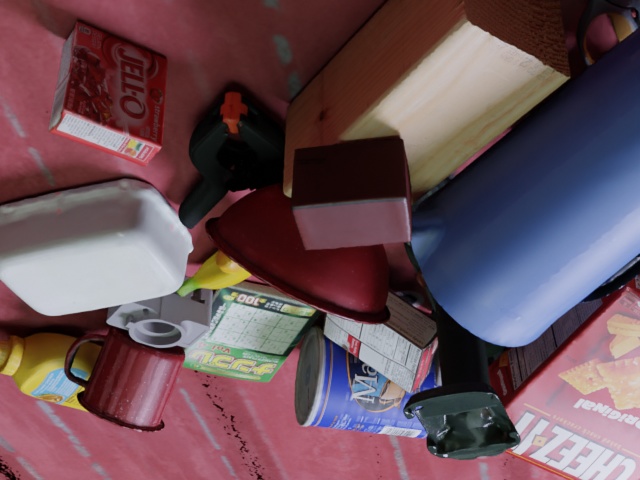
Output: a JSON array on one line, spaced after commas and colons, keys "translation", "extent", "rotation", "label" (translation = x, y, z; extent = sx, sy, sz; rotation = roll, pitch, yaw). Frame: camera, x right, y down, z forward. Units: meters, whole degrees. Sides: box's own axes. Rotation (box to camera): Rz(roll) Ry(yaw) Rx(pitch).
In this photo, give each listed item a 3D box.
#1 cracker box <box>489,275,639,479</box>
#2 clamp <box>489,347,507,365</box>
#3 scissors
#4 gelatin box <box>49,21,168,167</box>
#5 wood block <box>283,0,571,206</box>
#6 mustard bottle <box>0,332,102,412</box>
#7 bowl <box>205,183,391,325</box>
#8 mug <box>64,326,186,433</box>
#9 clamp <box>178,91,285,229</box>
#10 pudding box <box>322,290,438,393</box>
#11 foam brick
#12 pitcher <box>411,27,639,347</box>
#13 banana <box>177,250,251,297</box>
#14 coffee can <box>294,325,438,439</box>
[{"translation": [0.258, 0.121, 0.934], "extent": [0.164, 0.072, 0.214], "rotation": [26, 124, -16], "label": "cracker box"}, {"translation": [0.213, 0.139, 1.051], "extent": [0.165, 0.036, 0.210], "rotation": [38, 159, 20], "label": "clamp"}, {"translation": [0.203, -0.180, 0.699], "extent": [0.096, 0.016, 0.201], "rotation": [-10, 144, 12], "label": "scissors"}, {"translation": [-0.146, -0.103, 0.750], "extent": [0.073, 0.089, 0.030], "rotation": [20, 138, -27], "label": "gelatin box"}, {"translation": [0.066, -0.103, 0.746], "extent": [0.090, 0.091, 0.206], "rotation": [22, 140, -26], "label": "wood block"}, {"translation": [-0.262, 0.142, 1.133], "extent": [0.191, 0.058, 0.096], "rotation": [21, 139, -27], "label": "mustard bottle"}, {"translation": [-0.005, 0.001, 0.824], "extent": [0.161, 0.162, 0.055], "rotation": [22, 103, -28], "label": "bowl"}, {"translation": [-0.196, 0.131, 1.064], "extent": [0.117, 0.081, 0.093], "rotation": [21, -175, -8], "label": "mug"}, {"translation": [-0.053, -0.055, 0.865], "extent": [0.120, 0.039, 0.172], "rotation": [-1, 152, -9], "label": "clamp"}, {"translation": [0.058, 0.085, 1.017], "extent": [0.113, 0.039, 0.090], "rotation": [32, 148, 17], "label": "pudding box"}, {"translation": [0.023, -0.031, 0.725], "extent": [0.078, 0.053, 0.051], "rotation": [-4, 144, 10], "label": "foam brick"}, {"translation": [0.190, -0.037, 0.729], "extent": [0.145, 0.149, 0.243], "rotation": [51, 130, 6], "label": "pitcher"}, {"translation": [-0.076, 0.021, 0.930], "extent": [0.037, 0.069, 0.198], "rotation": [50, 160, -2], "label": "banana"}, {"translation": [0.053, 0.148, 1.100], "extent": [0.140, 0.103, 0.103], "rotation": [8, 145, -12], "label": "coffee can"}]
